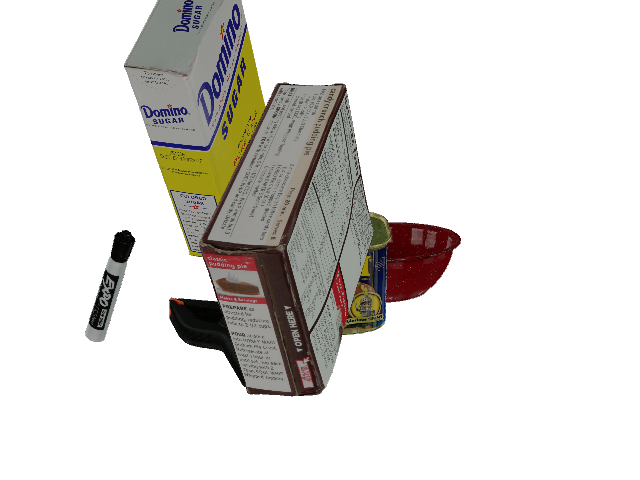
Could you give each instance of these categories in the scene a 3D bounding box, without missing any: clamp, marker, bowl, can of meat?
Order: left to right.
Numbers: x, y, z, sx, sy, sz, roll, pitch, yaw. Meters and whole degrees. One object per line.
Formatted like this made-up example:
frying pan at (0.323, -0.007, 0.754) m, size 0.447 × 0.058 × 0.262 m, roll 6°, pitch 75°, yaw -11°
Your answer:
marker at (-0.192, 0.042, 0.974) m, size 0.020 × 0.121 × 0.020 m, roll 17°, pitch 30°, yaw -10°
clamp at (-0.105, 0.113, 1.263) m, size 0.210 × 0.036 × 0.164 m, roll 14°, pitch 23°, yaw 26°
can of meat at (0.004, 0.028, 0.853) m, size 0.102 × 0.084 × 0.057 m, roll -2°, pitch 29°, yaw -3°
bowl at (0.063, 0.025, 1.087) m, size 0.162 × 0.055 × 0.162 m, roll -3°, pitch 13°, yaw 0°

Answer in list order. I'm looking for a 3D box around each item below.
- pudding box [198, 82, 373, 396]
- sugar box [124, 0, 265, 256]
pudding box at (-0.010, -0.002, 0.468) m, size 0.039 × 0.090 × 0.113 m, roll 0°, pitch 42°, yaw 17°
sugar box at (-0.069, -0.076, 0.681) m, size 0.048 × 0.093 × 0.176 m, roll 9°, pitch -35°, yaw 13°
